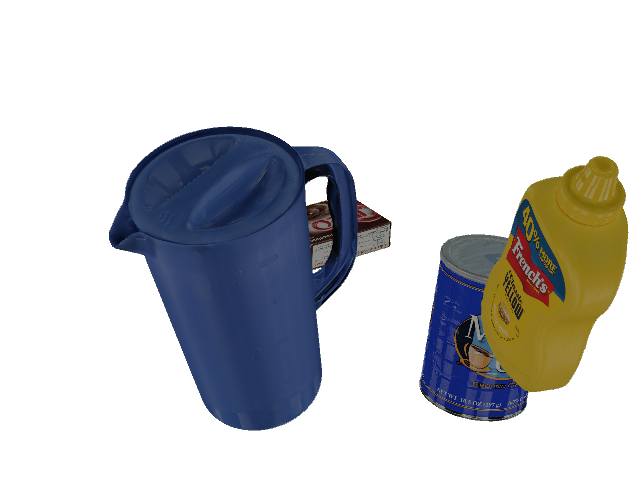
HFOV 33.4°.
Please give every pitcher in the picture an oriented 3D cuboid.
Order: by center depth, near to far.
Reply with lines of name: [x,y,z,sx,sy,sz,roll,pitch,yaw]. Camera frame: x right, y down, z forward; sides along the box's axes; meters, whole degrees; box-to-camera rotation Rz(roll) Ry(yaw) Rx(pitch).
pitcher: [-0.054,0.036,0.852,0.149,0.243,0.144,9,47,19]

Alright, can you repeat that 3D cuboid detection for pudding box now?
pudding box: [0.012,-0.011,1.239,0.113,0.039,0.090,-18,31,-27]

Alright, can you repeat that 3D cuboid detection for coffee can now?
coffee can: [0.151,0.078,0.975,0.103,0.140,0.103,6,23,-3]

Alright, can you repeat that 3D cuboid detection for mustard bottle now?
mustard bottle: [0.160,0.015,0.714,0.058,0.096,0.192,-6,-37,-13]
